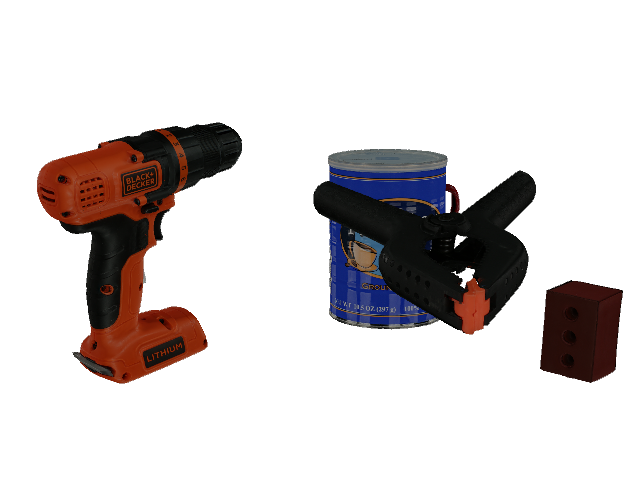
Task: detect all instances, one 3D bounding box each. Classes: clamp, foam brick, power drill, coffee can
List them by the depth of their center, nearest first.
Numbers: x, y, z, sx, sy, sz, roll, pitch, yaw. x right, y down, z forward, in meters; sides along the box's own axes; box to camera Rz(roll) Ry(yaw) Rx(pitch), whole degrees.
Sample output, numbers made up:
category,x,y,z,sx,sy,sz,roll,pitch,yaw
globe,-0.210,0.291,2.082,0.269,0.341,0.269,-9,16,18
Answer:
category,x,y,z,sx,sy,sz,roll,pitch,yaw
clamp,0.073,0.000,0.714,0.164,0.036,0.210,-1,24,4
power drill,-0.133,0.005,0.847,0.184,0.188,0.057,-20,27,-41
coffee can,0.058,-0.004,0.929,0.103,0.140,0.103,0,12,0
foam brick,0.234,0.081,0.957,0.053,0.078,0.051,12,17,37

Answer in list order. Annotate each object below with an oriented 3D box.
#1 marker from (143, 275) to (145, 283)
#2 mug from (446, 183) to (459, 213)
category,x,y,z,sx,sy,sz,roll,pitch,yaw
marker,-0.209,-0.009,1.164,0.020,0.121,0.020,-6,22,2
mug,0.094,-0.034,1.163,0.117,0.081,0.093,-4,29,-10
